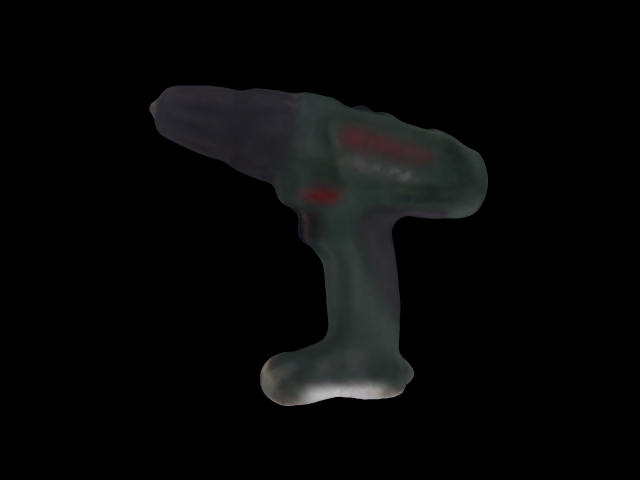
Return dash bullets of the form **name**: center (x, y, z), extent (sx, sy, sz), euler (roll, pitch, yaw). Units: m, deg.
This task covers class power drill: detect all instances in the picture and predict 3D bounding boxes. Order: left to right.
- **power drill**: center (0.004, 0.001, 0.400), extent (0.230, 0.208, 0.075), euler (-2, 7, -13)
